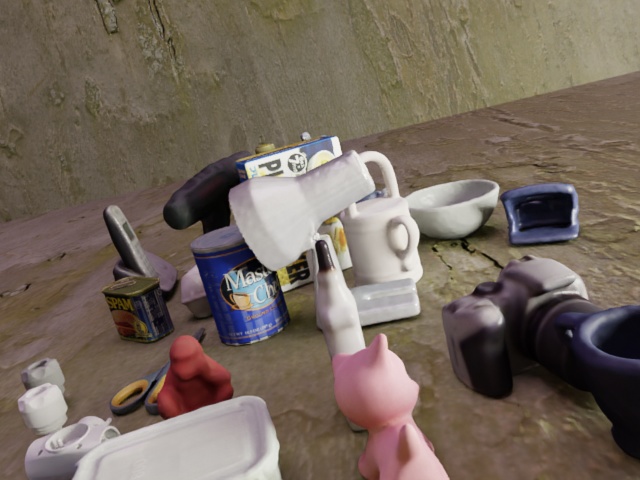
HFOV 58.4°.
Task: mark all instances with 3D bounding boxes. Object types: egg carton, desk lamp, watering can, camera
[{"bbox_3d":[-0.157,0.066,0.924,0.107,0.069,0.150,-10,16,13],"label":"egg carton"},{"bbox_3d":[0.007,0.003,0.734,0.203,0.214,0.118,-12,16,7],"label":"desk lamp"},{"bbox_3d":[0.074,-0.030,0.825,0.172,0.194,0.101,-2,20,37],"label":"watering can"},{"bbox_3d":[0.199,0.078,0.512,0.143,0.101,0.136,-17,16,-10],"label":"camera"}]

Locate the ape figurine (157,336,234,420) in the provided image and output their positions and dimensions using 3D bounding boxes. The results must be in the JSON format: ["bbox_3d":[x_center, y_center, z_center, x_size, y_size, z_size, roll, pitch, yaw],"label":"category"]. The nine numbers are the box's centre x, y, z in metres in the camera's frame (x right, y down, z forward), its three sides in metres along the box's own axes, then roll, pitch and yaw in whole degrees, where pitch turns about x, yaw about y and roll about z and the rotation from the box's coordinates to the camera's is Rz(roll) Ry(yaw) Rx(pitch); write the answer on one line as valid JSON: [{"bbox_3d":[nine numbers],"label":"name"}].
[{"bbox_3d":[-0.133,0.143,0.593,0.078,0.092,0.076,-15,16,-2],"label":"ape figurine"}]

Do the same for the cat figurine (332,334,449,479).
[{"bbox_3d":[0.050,0.131,0.427,0.067,0.118,0.127,-16,16,-7],"label":"cat figurine"}]

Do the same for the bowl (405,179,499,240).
[{"bbox_3d":[0.223,-0.045,0.969,0.167,0.075,0.167,-13,16,4],"label":"bowl"}]

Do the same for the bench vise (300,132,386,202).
[{"bbox_3d":[0.045,-0.093,1.021,0.206,0.220,0.122,-6,18,27],"label":"bench vise"}]

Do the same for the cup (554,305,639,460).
[{"bbox_3d":[0.223,0.104,0.414,0.092,0.095,0.117,-22,17,-25],"label":"cup"}]

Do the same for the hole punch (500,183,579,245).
[{"bbox_3d":[0.329,-0.049,0.861,0.108,0.091,0.101,-6,18,26],"label":"hole punch"}]

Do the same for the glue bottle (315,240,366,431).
[{"bbox_3d":[0.020,0.082,0.523,0.037,0.173,0.078,-15,16,-3],"label":"glue bottle"}]

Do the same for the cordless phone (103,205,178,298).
[{"bbox_3d":[-0.330,0.016,1.033,0.094,0.185,0.147,-16,16,-5],"label":"cordless phone"}]

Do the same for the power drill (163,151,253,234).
[{"bbox_3d":[-0.177,-0.040,1.052,0.075,0.208,0.230,-3,19,34],"label":"power drill"}]
